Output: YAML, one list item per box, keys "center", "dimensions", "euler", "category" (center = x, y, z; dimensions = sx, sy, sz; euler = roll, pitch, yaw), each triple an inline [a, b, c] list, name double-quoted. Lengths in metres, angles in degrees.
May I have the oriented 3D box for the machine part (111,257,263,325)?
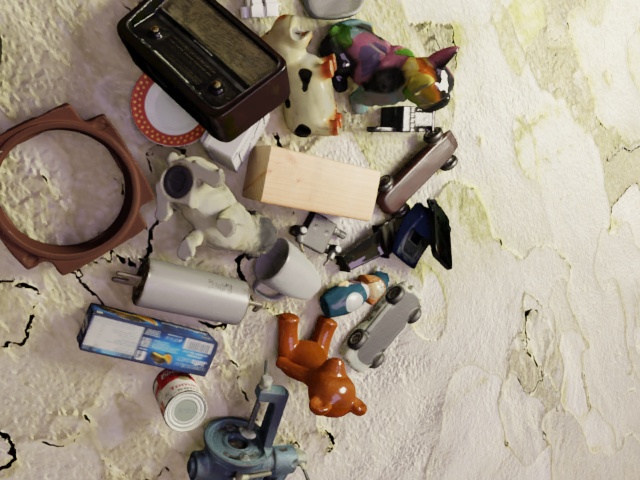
- center: [-0.201, 0.083, 0.848]
  dimensions: [0.243, 0.079, 0.079]
  euler: [18, 91, -28]
  category: "machine part"

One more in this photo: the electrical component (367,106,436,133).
- center: [0.141, -0.218, 0.974]
  dimensions: [0.119, 0.075, 0.047]
  euler: [-4, 102, -24]
  category: "electrical component"

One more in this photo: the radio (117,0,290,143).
- center: [-0.162, -0.249, 0.740]
  dimensions: [0.131, 0.073, 0.230]
  euler: [-43, 73, -11]
  category: "radio"

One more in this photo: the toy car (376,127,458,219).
- center: [0.182, -0.129, 1.021]
  dimensions: [0.202, 0.053, 0.089]
  euler: [-46, 121, -8]
  category: "toy car"

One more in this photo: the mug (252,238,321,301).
- center: [-0.056, 0.067, 0.923]
  dimensions: [0.107, 0.081, 0.109]
  euler: [36, 100, -35]
  category: "mug"

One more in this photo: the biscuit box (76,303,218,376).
- center: [-0.265, 0.156, 0.837]
  dimensions: [0.202, 0.063, 0.059]
  euler: [22, 88, -29]
  category: "biscuit box"

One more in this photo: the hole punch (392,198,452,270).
- center: [0.198, -0.006, 1.027]
  dimensions: [0.142, 0.092, 0.116]
  euler: [34, 56, -51]
  category: "hole punch"

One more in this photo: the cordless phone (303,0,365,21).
- center: [0.050, -0.424, 0.826]
  dimensions: [0.089, 0.184, 0.146]
  euler: [-9, 103, -30]
  category: "cordless phone"

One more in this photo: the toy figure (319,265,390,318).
- center: [0.073, 0.100, 1.007]
  dimensions: [0.154, 0.058, 0.064]
  euler: [-20, 144, -24]
  category: "toy figure"

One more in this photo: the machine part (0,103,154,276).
- center: [-0.351, -0.069, 0.739]
  dimensions: [0.201, 0.087, 0.201]
  euler: [-34, 114, -19]
  category: "machine part"

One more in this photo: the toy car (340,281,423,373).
- center: [0.123, 0.168, 1.045]
  dimensions: [0.202, 0.056, 0.073]
  euler: [-47, 110, -14]
  category: "toy car"

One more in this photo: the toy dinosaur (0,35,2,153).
- center: [-0.436, -0.198, 0.611]
  dimensions: [0.192, 0.131, 0.404]
  euler: [14, 82, -8]
  category: "toy dinosaur"

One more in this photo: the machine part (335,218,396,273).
- center: [0.091, 0.017, 1.005]
  dimensions: [0.139, 0.039, 0.084]
  euler: [-27, 127, -21]
  category: "machine part"

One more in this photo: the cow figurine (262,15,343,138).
- center: [-0.037, -0.258, 0.861]
  dimensions: [0.127, 0.085, 0.194]
  euler: [-6, 120, 9]
  category: "cow figurine"

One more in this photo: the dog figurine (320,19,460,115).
- center: [0.116, -0.283, 0.867]
  dimensions: [0.191, 0.219, 0.108]
  euler: [47, 74, -27]
  category: "dog figurine"

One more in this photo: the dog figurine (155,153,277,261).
- center: [-0.152, -0.050, 0.836]
  dimensions: [0.121, 0.190, 0.172]
  euler: [-17, 85, 18]
  category: "dog figurine"

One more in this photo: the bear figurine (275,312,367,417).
- center: [0.001, 0.211, 0.909]
  dimensions: [0.120, 0.196, 0.131]
  euler: [10, 94, -26]
  category: "bear figurine"

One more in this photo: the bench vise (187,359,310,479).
- center: [-0.102, 0.337, 0.917]
  dimensions: [0.223, 0.129, 0.240]
  euler: [13, 106, -19]
  category: "bench vise"

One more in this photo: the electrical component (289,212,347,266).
- center: [-0.003, -0.004, 0.953]
  dimensions: [0.102, 0.045, 0.078]
  euler: [36, 83, -28]
  category: "electrical component"
